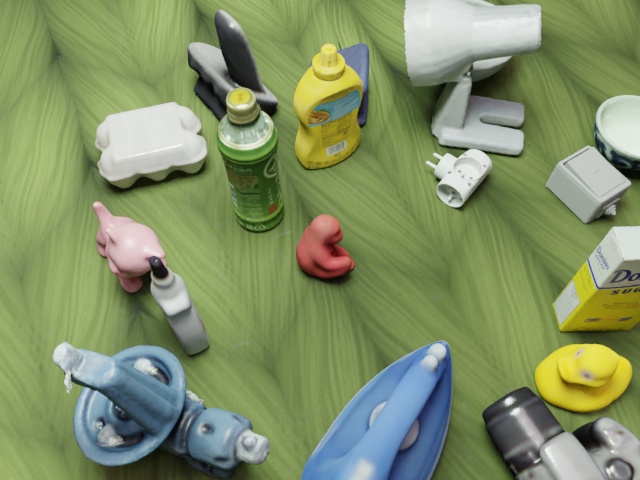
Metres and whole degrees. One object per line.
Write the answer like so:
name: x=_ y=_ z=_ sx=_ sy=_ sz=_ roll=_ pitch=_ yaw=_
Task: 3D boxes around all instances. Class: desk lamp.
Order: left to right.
desk lamp: x=0.206 y=-0.235 z=0.789 sx=0.203 sy=0.213 sz=0.118 roll=9 pitch=60 yaw=5

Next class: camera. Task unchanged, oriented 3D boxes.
camera: x=0.245 y=0.215 z=0.589 sx=0.143 sy=0.101 sz=0.136 roll=-23 pitch=62 yaw=-13

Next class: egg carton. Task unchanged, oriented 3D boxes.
egg carton: x=-0.238 y=-0.134 z=0.809 sx=0.150 sy=0.069 sz=0.107 roll=-15 pitch=61 yaw=-9

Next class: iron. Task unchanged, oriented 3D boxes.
iron: x=0.078 y=0.183 z=0.583 sx=0.118 sy=0.141 sz=0.259 roll=30 pitch=64 yaw=16

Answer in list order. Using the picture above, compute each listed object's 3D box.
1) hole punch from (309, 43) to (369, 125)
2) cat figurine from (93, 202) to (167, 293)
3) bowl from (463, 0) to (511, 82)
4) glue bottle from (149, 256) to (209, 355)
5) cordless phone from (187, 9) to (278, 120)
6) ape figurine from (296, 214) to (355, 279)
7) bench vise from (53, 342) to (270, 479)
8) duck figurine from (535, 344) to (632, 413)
hole punch: x=0.025 y=-0.233 z=0.857 sx=0.101 sy=0.091 sz=0.108 roll=3 pitch=59 yaw=1
cat figurine: x=-0.237 y=0.003 z=0.701 sx=0.067 sy=0.118 sz=0.127 roll=-36 pitch=66 yaw=-19
bowl: x=0.224 y=-0.305 z=0.911 sx=0.167 sy=0.075 sz=0.167 roll=0 pitch=59 yaw=0
glue bottle: x=-0.161 y=0.065 z=0.633 sx=0.037 sy=0.173 sz=0.078 roll=-27 pitch=63 yaw=-15
cordless phone: x=-0.134 y=-0.267 z=0.821 sx=0.094 sy=0.185 sz=0.147 roll=-38 pitch=66 yaw=-20
ape figurine: x=0.007 y=0.003 z=0.718 sx=0.076 sy=0.092 sz=0.078 roll=-4 pitch=60 yaw=-3
bench vise: x=-0.152 y=0.153 z=0.554 sx=0.207 sy=0.220 sz=0.121 roll=1 pitch=59 yaw=0
duck figurine: x=0.303 y=0.145 z=0.640 sx=0.104 sy=0.086 sz=0.077 roll=-6 pitch=60 yaw=-4
